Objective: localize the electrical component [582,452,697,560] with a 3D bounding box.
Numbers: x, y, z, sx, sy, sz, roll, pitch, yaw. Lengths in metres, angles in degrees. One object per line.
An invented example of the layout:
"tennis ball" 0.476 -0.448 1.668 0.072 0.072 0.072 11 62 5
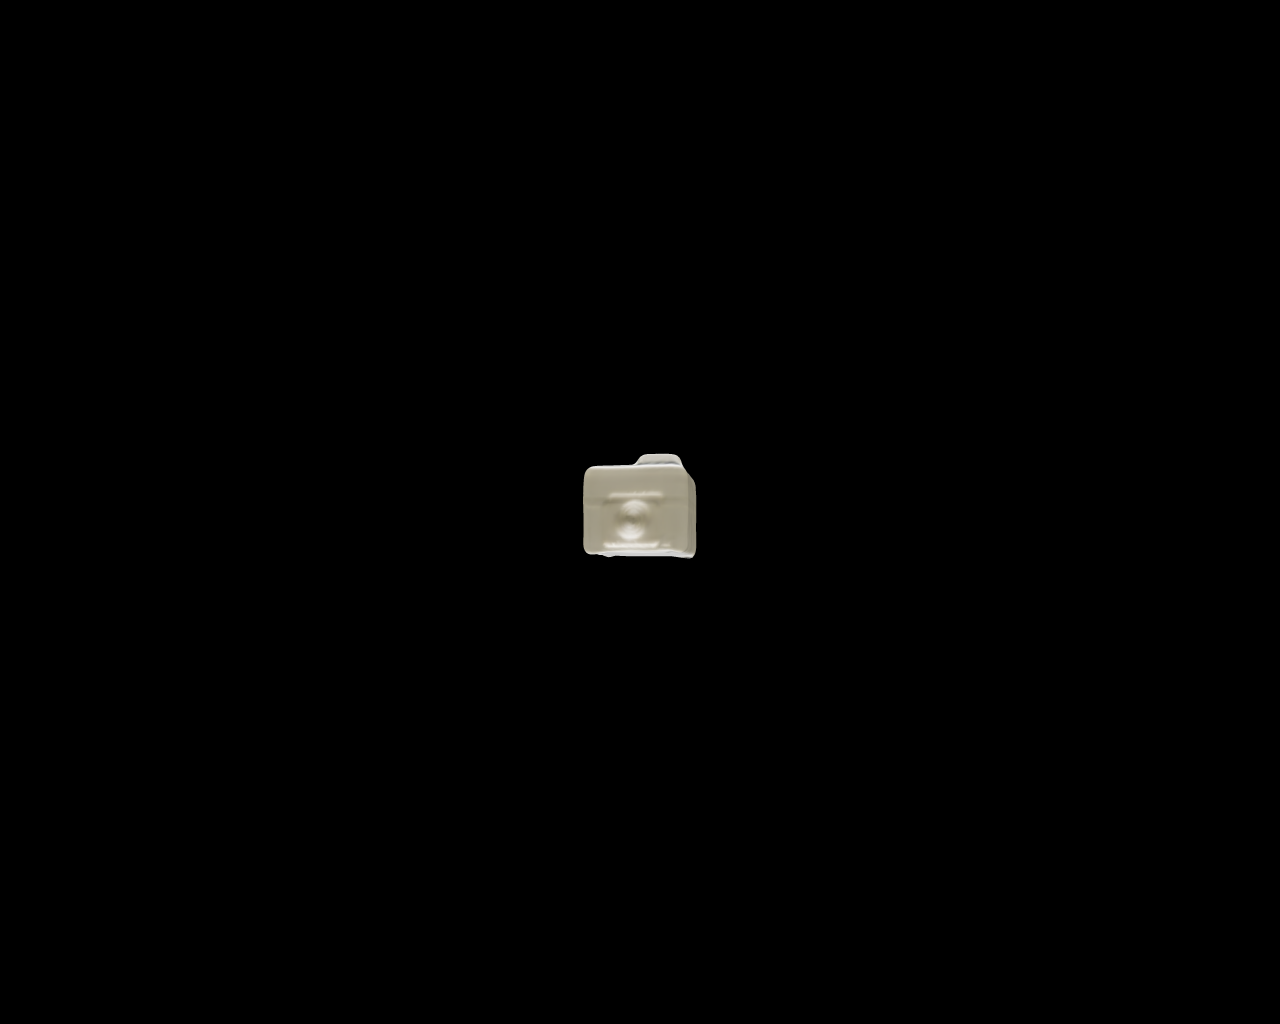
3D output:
"electrical component" 0.001 -0.003 0.650 0.062 0.061 0.096 -1 -4 7
